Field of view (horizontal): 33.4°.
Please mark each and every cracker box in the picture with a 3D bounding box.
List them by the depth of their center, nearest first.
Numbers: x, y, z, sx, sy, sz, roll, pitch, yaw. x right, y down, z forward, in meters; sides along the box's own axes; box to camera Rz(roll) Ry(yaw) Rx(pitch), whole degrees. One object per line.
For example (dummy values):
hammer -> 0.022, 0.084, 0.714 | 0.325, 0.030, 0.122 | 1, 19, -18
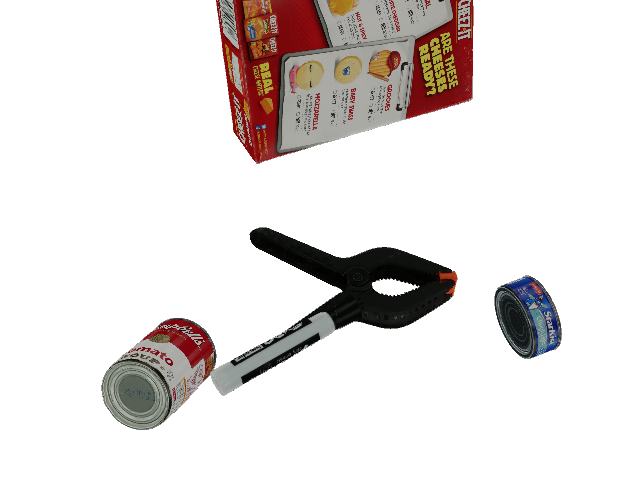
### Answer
cracker box -> 0.023, -0.176, 0.917 | 0.213, 0.164, 0.072 | -19, 40, -16

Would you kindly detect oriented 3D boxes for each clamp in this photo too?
clamp -> 0.031, 0.056, 1.055 | 0.210, 0.164, 0.036 | 3, -41, -2

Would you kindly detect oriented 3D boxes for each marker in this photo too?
marker -> -0.021, 0.071, 0.746 | 0.121, 0.020, 0.020 | -28, 10, -19

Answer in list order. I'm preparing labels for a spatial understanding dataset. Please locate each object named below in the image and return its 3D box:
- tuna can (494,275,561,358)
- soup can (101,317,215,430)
tuna can -> 0.223, 0.083, 1.153 | 0.033, 0.086, 0.086 | -19, 5, -14
soup can -> -0.144, 0.119, 0.959 | 0.069, 0.068, 0.102 | 0, 17, 18
